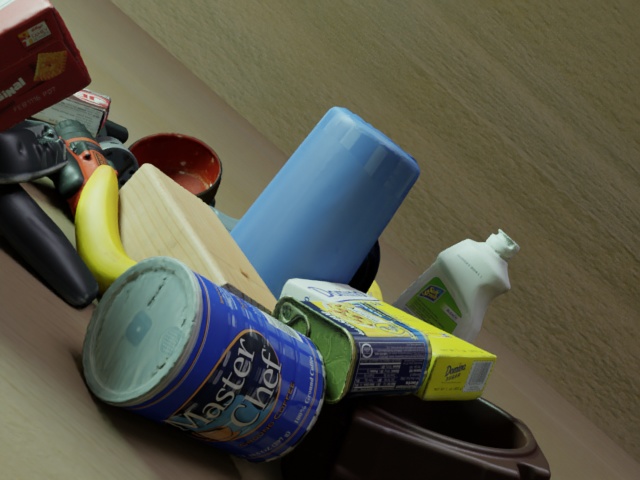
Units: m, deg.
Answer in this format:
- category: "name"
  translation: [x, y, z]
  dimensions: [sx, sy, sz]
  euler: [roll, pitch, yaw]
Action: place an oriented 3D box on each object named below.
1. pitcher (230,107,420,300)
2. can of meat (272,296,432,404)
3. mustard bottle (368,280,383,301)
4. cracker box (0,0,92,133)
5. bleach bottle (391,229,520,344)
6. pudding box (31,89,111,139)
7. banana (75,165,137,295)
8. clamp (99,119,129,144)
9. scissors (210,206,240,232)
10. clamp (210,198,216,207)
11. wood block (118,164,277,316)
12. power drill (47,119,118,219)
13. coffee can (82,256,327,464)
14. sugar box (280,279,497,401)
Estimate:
- category: "pitcher"
  translation: [-0.007, 0.001, 1.036]
  dimensions: [0.145, 0.243, 0.149]
  euler: [37, 4, 7]
- category: "can of meat"
  translation: [0.023, 0.082, 0.816]
  dimensions: [0.083, 0.057, 0.102]
  euler: [4, 15, -38]
- category: "mustard bottle"
  translation: [-0.015, 0.050, 1.208]
  dimensions: [0.191, 0.058, 0.096]
  euler: [27, 40, -30]
- category: "cracker box"
  translation: [-0.271, -0.137, 0.752]
  dimensions: [0.214, 0.164, 0.072]
  euler: [49, -12, 47]
- category: "bleach bottle"
  translation: [0.115, 0.097, 1.090]
  dimensions: [0.103, 0.251, 0.068]
  euler: [44, 8, 17]
- category: "pudding box"
  translation: [-0.285, -0.149, 1.149]
  dimensions: [0.113, 0.039, 0.090]
  euler: [16, 13, -11]
- category: "banana"
  translation: [-0.169, 0.003, 0.882]
  dimensions: [0.198, 0.069, 0.037]
  euler: [46, -12, 49]
- category: "clamp"
  translation: [-0.291, -0.154, 1.279]
  dimensions: [0.120, 0.039, 0.171]
  euler: [40, 8, -5]
- category: "scissors"
  translation: [-0.114, -0.011, 1.131]
  dimensions: [0.201, 0.016, 0.096]
  euler: [22, 40, -9]
- category: "clamp"
  translation: [-0.165, -0.054, 1.366]
  dimensions: [0.164, 0.036, 0.210]
  euler: [41, 7, -10]
- category: "wood block"
  translation: [-0.115, 0.032, 0.906]
  dimensions: [0.090, 0.090, 0.206]
  euler: [37, 8, -39]
- category: "power drill"
  translation: [-0.273, -0.103, 0.998]
  dimensions: [0.187, 0.057, 0.185]
  euler: [37, 9, -36]
- category: "coffee can"
  translation: [-0.077, 0.085, 0.735]
  dimensions: [0.140, 0.103, 0.103]
  euler: [35, 10, -44]
- category: "sugar box"
  translation: [0.053, 0.083, 0.918]
  dimensions: [0.176, 0.048, 0.093]
  euler: [27, 12, 39]
